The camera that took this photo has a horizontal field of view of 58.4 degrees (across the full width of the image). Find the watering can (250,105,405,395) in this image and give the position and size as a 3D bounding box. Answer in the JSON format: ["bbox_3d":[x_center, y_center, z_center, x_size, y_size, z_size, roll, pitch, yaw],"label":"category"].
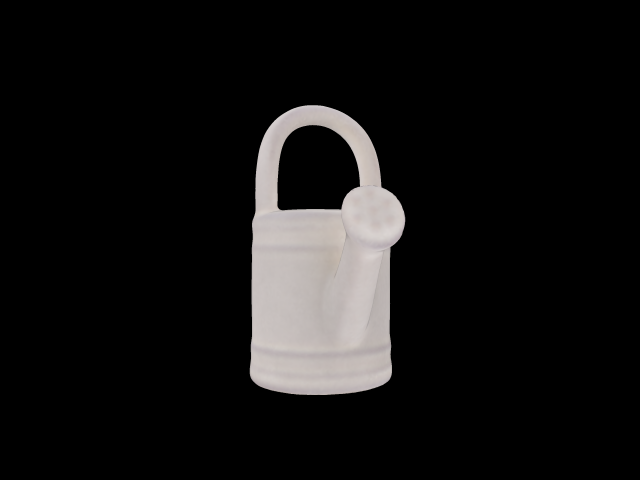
[{"bbox_3d":[0.006,0.001,0.401,0.101,0.194,0.172,0,0,-42],"label":"watering can"}]
